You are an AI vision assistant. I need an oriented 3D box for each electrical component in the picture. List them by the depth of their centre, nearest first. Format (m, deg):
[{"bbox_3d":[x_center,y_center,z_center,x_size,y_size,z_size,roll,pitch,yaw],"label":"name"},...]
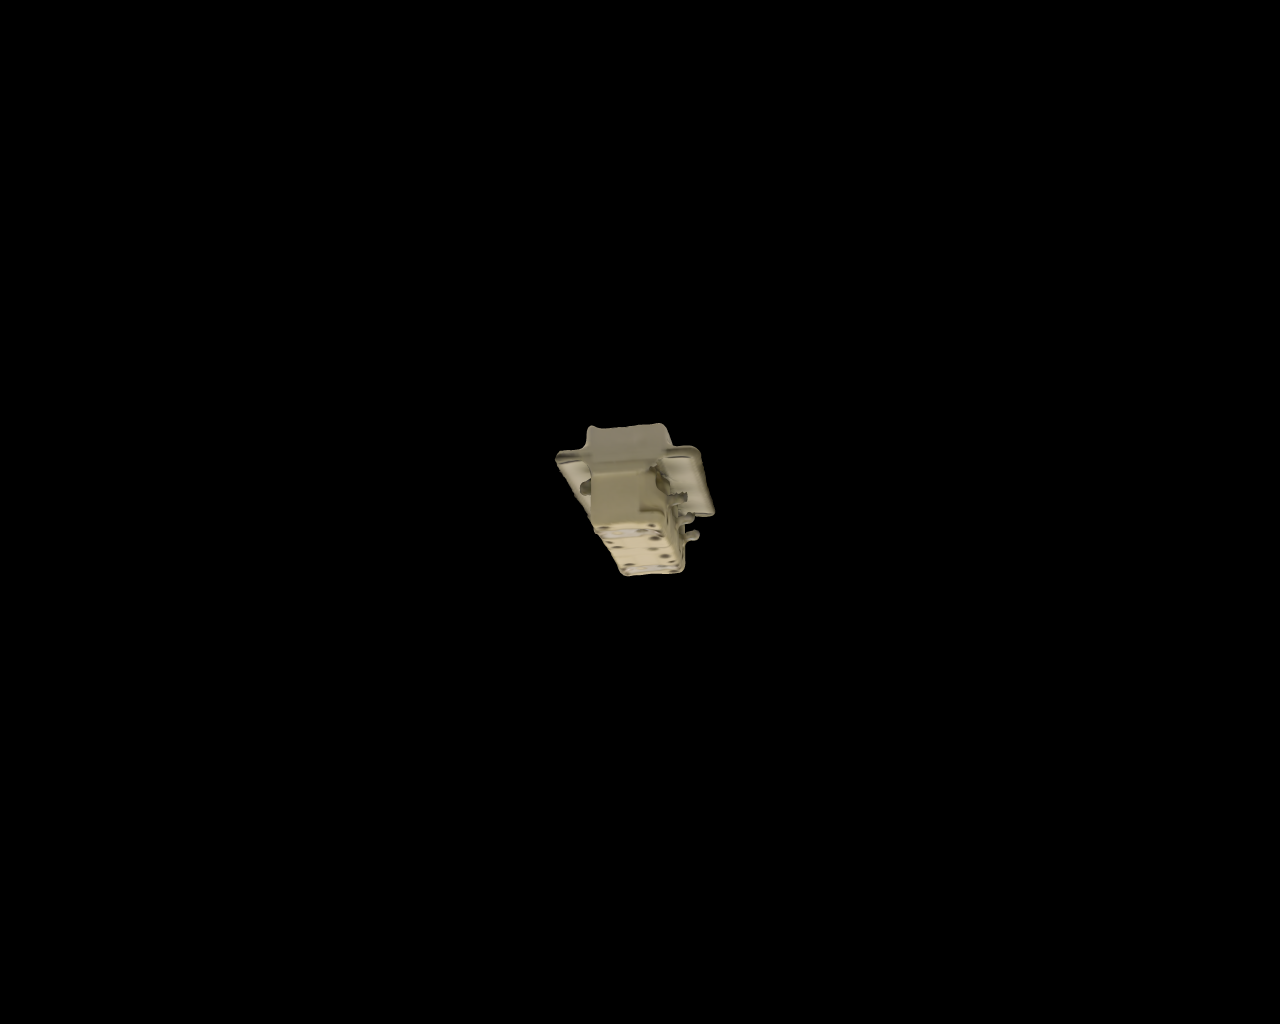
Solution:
[{"bbox_3d":[0.001,-0.003,0.650,0.079,0.063,0.121,-2,-18,7],"label":"electrical component"}]
